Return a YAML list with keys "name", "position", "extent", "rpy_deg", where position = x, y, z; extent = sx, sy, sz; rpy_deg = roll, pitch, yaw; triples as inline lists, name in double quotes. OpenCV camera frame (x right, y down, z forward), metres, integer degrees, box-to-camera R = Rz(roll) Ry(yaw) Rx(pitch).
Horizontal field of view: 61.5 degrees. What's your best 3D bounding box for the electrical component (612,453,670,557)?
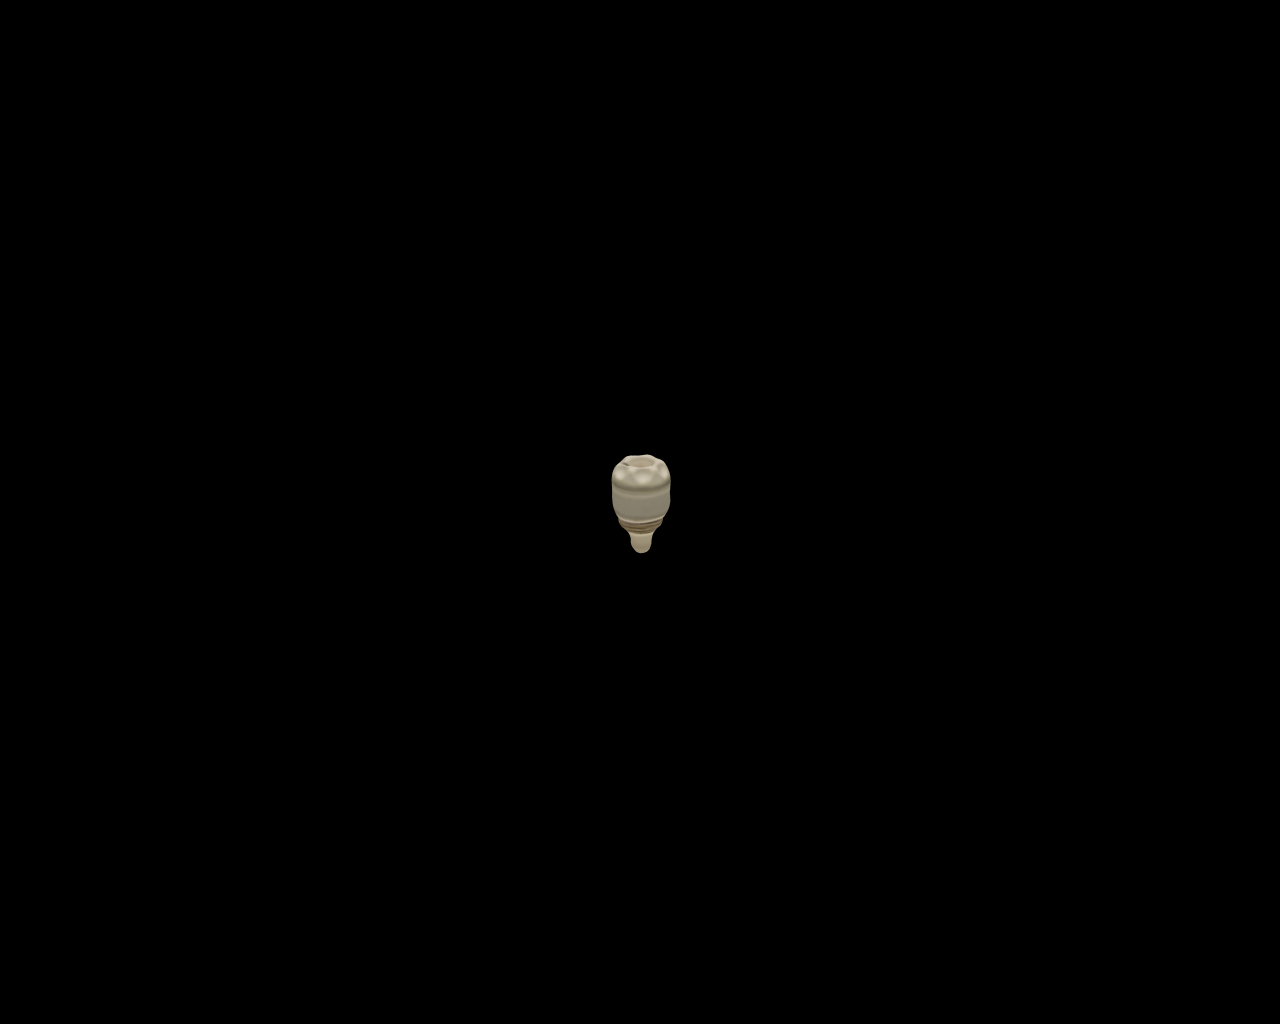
- name: "electrical component"
  position: [0.001, -0.003, 0.650]
  extent: [0.035, 0.061, 0.035]
  rpy_deg: [0, 25, 0]
